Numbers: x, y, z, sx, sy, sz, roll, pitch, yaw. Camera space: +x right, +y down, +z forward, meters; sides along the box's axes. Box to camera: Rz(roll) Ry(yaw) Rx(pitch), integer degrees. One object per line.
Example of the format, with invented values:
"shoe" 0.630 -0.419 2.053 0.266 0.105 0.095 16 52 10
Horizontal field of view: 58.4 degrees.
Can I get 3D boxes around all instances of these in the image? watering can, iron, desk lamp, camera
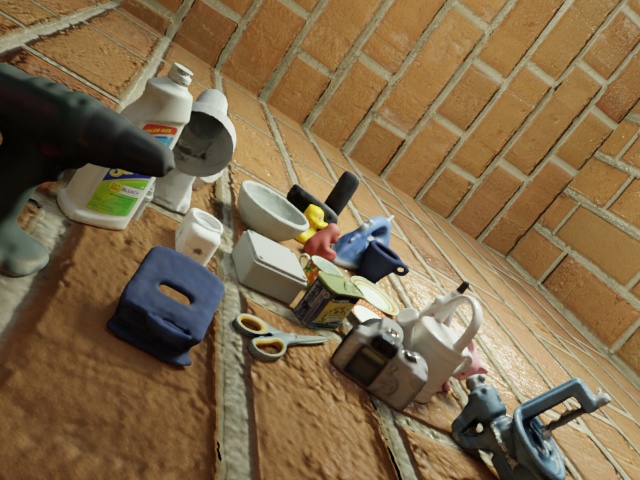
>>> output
"watering can" 0.200 0.175 0.979 0.174 0.194 0.100 20 22 -45
"iron" 0.114 -0.005 1.429 0.118 0.141 0.259 40 16 15
"desk lamp" -0.230 -0.158 0.999 0.118 0.213 0.203 30 16 -22
"camera" 0.107 0.181 0.938 0.143 0.100 0.137 36 15 -1

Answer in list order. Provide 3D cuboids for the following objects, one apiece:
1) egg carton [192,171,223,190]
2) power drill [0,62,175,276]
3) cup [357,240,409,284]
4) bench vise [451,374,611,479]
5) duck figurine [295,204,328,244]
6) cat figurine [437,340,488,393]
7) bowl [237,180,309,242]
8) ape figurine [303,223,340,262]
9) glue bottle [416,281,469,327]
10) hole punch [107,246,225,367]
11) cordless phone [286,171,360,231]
"egg carton" -0.261 -0.163 1.219 0.107 0.069 0.150 34 15 -8
"power drill" -0.295 -0.071 0.608 0.230 0.208 0.075 35 15 -6
"cup" 0.143 0.069 1.361 0.118 0.095 0.091 34 15 -6
"bench vise" 0.321 0.277 0.889 0.207 0.219 0.122 41 16 17
"duck figurine" -0.031 -0.044 1.335 0.104 0.086 0.077 35 15 -5
"cat figurine" 0.246 0.224 1.081 0.067 0.117 0.127 16 25 -52
"bowl" -0.110 -0.047 1.196 0.168 0.074 0.167 33 15 -10
"ape figurine" 0.012 0.005 1.272 0.076 0.092 0.077 30 16 -22
"glue bottle" 0.254 0.153 1.202 0.078 0.173 0.037 37 15 4
"hole punch" -0.173 0.075 0.663 0.109 0.091 0.101 32 16 -14
"cordless phone" 0.006 -0.112 1.428 0.147 0.185 0.094 38 15 7
